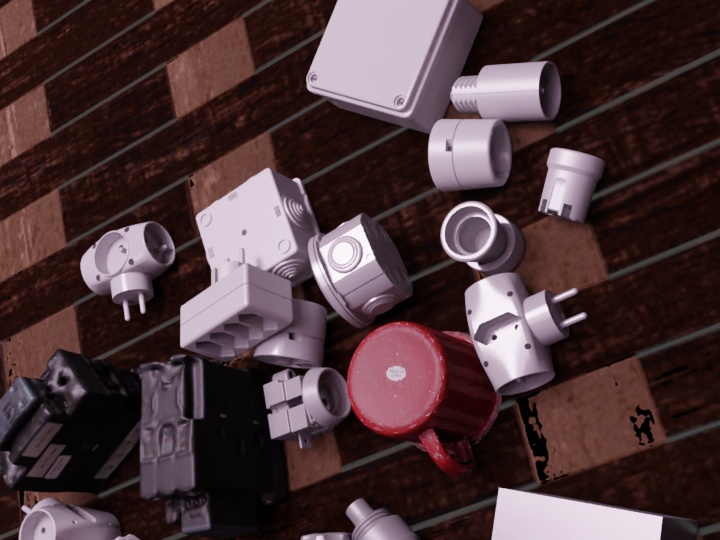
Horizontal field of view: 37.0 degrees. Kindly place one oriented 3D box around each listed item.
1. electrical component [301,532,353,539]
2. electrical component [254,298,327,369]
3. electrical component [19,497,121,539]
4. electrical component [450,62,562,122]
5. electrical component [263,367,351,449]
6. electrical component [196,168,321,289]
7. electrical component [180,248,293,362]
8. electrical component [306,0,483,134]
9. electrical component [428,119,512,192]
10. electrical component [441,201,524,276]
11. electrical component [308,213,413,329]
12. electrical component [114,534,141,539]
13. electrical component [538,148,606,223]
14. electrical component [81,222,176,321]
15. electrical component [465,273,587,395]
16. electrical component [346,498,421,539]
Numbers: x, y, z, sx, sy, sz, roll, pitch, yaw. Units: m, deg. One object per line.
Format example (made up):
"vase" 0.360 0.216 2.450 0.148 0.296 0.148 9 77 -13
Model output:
"electrical component" -0.023 0.227 0.799 0.043 0.043 0.062 -12 73 29
"electrical component" -0.054 0.051 0.859 0.055 0.055 0.047 -1 74 32
"electrical component" -0.260 0.221 0.928 0.079 0.077 0.043 21 89 35
"electrical component" 0.106 -0.133 0.814 0.081 0.043 0.043 3 79 33
"electrical component" -0.040 0.104 0.841 0.055 0.048 0.066 -25 65 33
"electrical component" -0.083 -0.026 0.900 0.100 0.048 0.099 -31 63 22
"electrical component" -0.098 0.018 0.843 0.083 0.047 0.075 -32 50 36
"electrical component" 0.027 -0.177 0.867 0.109 0.056 0.108 22 89 34
"electrical component" 0.084 -0.087 0.810 0.047 0.055 0.055 0 77 28
"electrical component" 0.091 -0.022 0.786 0.045 0.055 0.045 -9 73 30
"electrical component" 0.000 0.000 0.824 0.051 0.080 0.080 -30 63 16
"electrical component" -0.202 0.257 0.902 0.043 0.043 0.062 42 101 33
"electrical component" 0.150 -0.060 0.770 0.040 0.040 0.046 17 92 34
"electrical component" -0.208 0.006 0.972 0.077 0.044 0.079 -23 66 25
"electrical component" 0.121 0.038 0.759 0.079 0.043 0.077 -26 65 23
"electrical component" 0.014 0.194 0.784 0.043 0.043 0.062 -51 56 10
